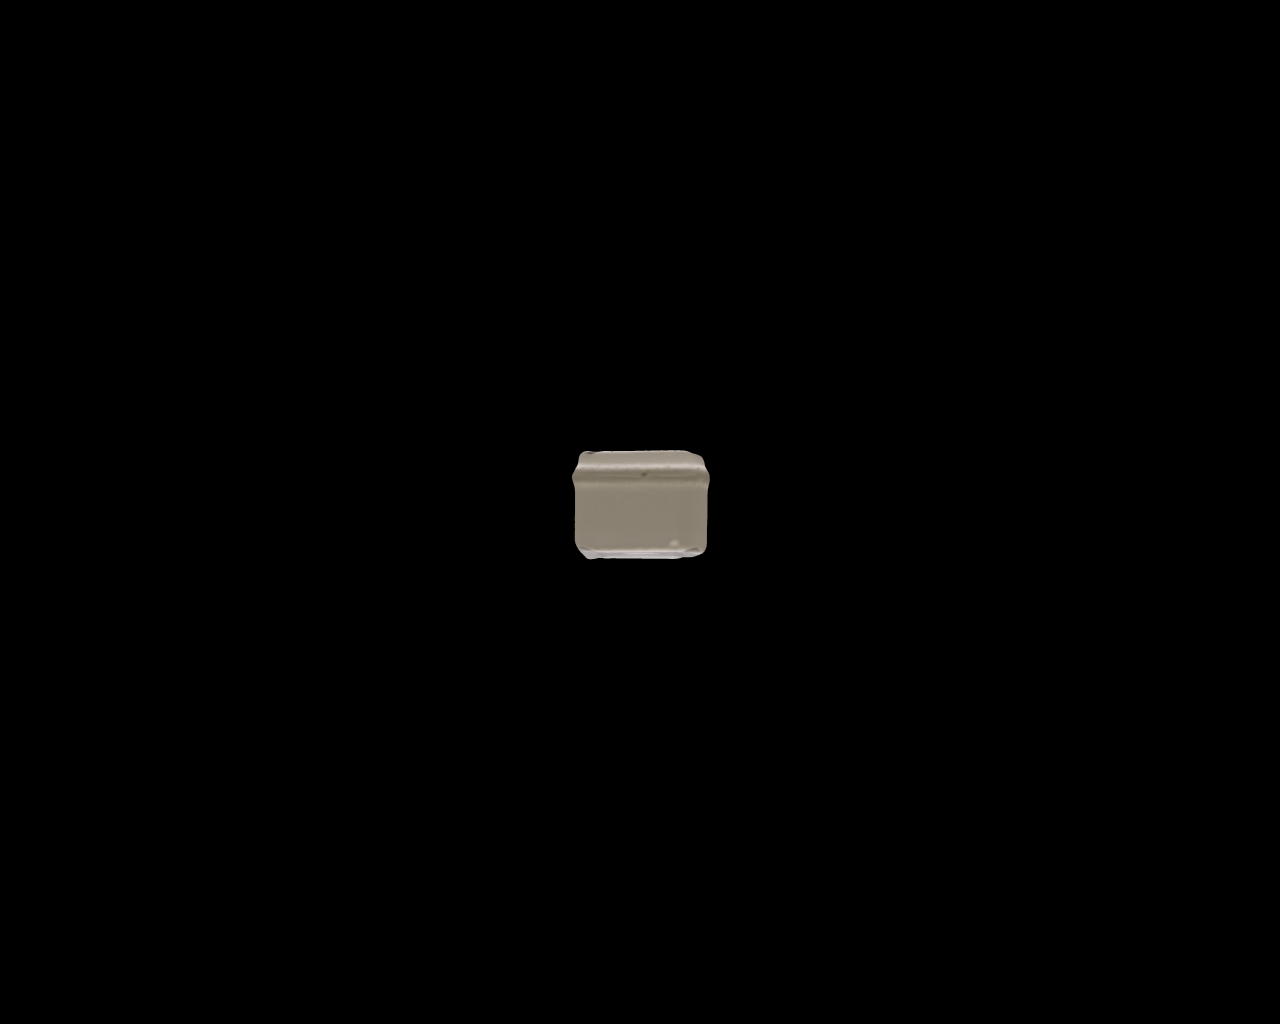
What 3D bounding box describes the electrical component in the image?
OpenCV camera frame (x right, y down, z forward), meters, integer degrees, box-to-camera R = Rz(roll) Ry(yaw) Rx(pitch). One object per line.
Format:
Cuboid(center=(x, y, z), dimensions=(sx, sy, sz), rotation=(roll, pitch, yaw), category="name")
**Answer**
Cuboid(center=(0.001, -0.003, 0.650), dimensions=(0.078, 0.057, 0.113), rotation=(0, -4, 0), category="electrical component")
